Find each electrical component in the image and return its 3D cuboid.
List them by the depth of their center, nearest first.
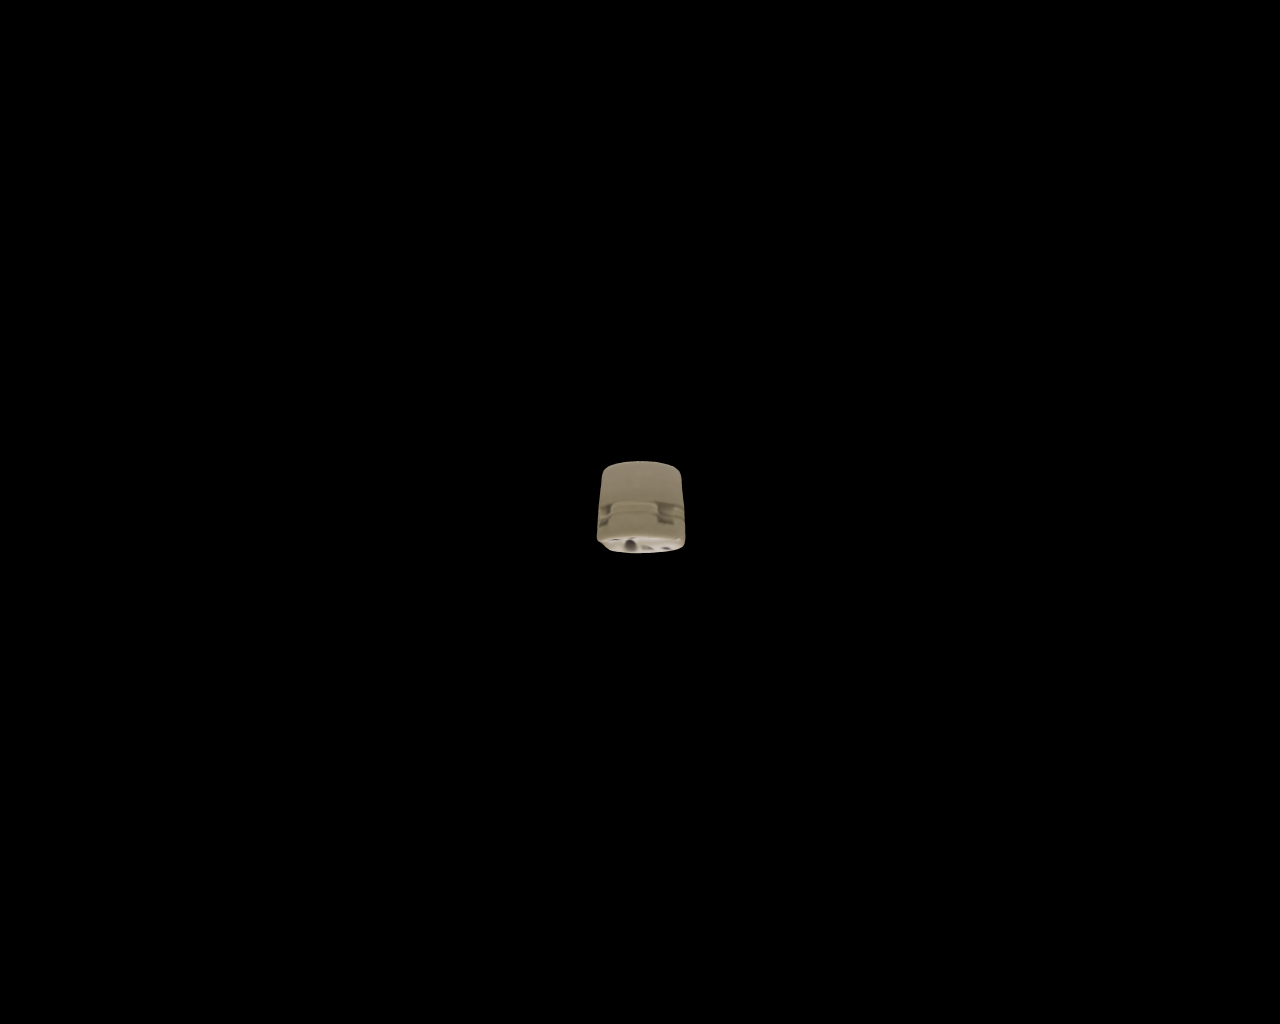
[{"bbox_3d":[0.001,-0.003,0.650,0.055,0.047,0.055,0,-14,0],"label":"electrical component"}]
